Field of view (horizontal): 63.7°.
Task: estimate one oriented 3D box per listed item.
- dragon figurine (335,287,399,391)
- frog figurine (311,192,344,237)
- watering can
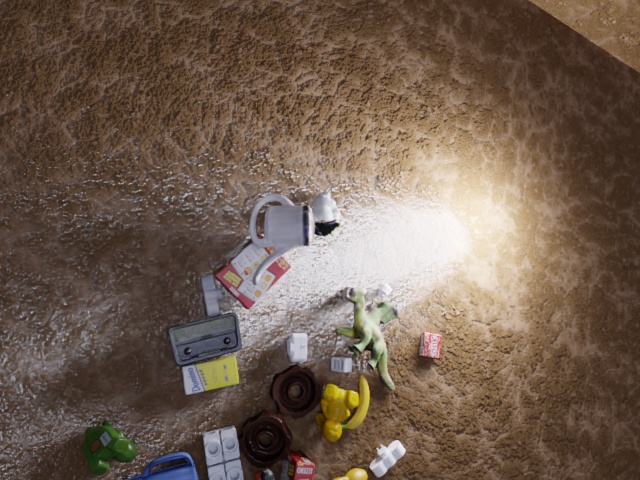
[{"bbox_3d":[0.211,0.333,1.876,0.246,0.122,0.405,-48,112,-21],"label":"dragon figurine"},{"bbox_3d":[0.006,-0.096,1.907,0.138,0.120,0.163,-13,49,-9],"label":"frog figurine"},{"bbox_3d":[-0.130,-0.009,1.757,0.224,0.102,0.355,-2,61,0],"label":"watering can"}]
